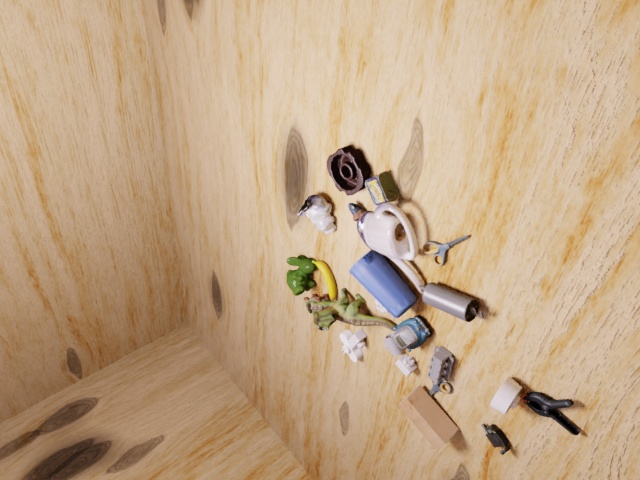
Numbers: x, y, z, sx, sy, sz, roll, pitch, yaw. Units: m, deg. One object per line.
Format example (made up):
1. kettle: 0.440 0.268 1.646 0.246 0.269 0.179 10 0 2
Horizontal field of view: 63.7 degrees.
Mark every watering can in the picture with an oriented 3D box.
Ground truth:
1. watering can: 0.246 0.021 1.742 0.225 0.105 0.341 17 134 50

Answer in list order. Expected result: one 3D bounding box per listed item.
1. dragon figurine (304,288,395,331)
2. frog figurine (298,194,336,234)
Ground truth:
1. dragon figurine: 0.087 0.310 2.039 0.413 0.245 0.120 21 124 49
2. frog figurine: 0.006 -0.102 2.024 0.158 0.125 0.135 30 140 -14
